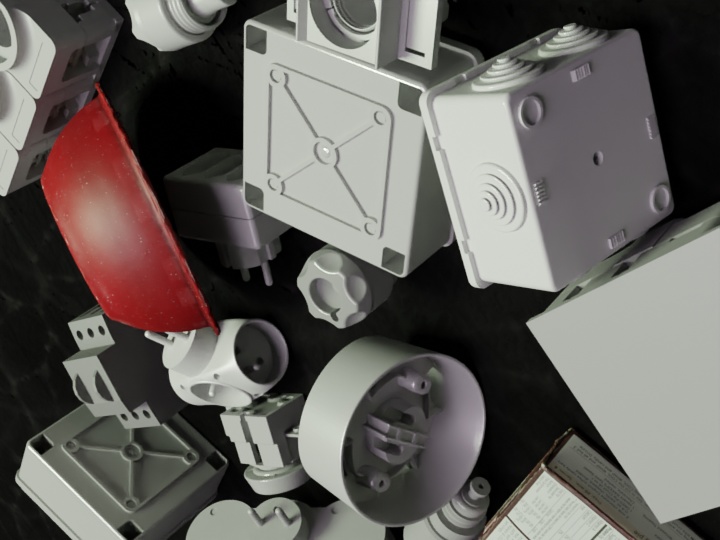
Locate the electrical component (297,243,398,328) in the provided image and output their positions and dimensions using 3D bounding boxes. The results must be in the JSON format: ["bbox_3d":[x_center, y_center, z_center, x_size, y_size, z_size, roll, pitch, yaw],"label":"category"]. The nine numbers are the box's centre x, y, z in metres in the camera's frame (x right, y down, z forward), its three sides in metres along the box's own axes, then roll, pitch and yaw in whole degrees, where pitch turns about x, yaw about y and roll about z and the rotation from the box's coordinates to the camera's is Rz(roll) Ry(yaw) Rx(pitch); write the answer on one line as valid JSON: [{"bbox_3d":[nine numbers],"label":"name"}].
[{"bbox_3d":[0.000,0.000,0.574,0.043,0.062,0.043,21,129,29],"label":"electrical component"}]

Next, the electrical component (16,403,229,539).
[{"bbox_3d":[-0.172,0.147,0.785,0.109,0.109,0.056,40,133,14],"label":"electrical component"}]

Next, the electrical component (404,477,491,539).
[{"bbox_3d":[0.055,0.147,0.638,0.040,0.040,0.078,41,136,12],"label":"electrical component"}]

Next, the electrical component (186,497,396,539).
[{"bbox_3d":[-0.050,0.172,0.696,0.138,0.052,0.073,-5,139,18],"label":"electrical component"}]

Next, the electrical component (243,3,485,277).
[{"bbox_3d":[-0.002,-0.069,0.535,0.109,0.056,0.108,26,131,26],"label":"electrical component"}]

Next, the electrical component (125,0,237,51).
[{"bbox_3d":[-0.092,-0.143,0.574,0.062,0.043,0.043,-6,112,41],"label":"electrical component"}]

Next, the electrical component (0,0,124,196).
[{"bbox_3d":[-0.222,-0.128,0.681,0.089,0.062,0.150,47,137,7],"label":"electrical component"}]

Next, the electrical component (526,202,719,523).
[{"bbox_3d":[0.176,0.017,0.424,0.186,0.060,0.105,-32,94,41],"label":"electrical component"}]

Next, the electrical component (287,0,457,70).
[{"bbox_3d":[0.008,-0.126,0.484,0.081,0.064,0.042,26,132,26],"label":"electrical component"}]

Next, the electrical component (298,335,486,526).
[{"bbox_3d":[0.016,0.087,0.594,0.064,0.099,0.099,22,129,37],"label":"electrical component"}]

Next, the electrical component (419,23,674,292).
[{"bbox_3d":[0.082,-0.047,0.449,0.048,0.100,0.099,10,123,52],"label":"electrical component"}]

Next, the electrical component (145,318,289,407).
[{"bbox_3d":[-0.100,0.054,0.692,0.079,0.044,0.077,29,148,-32],"label":"electrical component"}]

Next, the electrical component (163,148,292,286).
[{"bbox_3d":[-0.068,-0.026,0.627,0.066,0.047,0.076,10,123,37],"label":"electrical component"}]

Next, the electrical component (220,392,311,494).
[{"bbox_3d":[-0.058,0.114,0.711,0.066,0.048,0.055,-4,106,42],"label":"electrical component"}]
